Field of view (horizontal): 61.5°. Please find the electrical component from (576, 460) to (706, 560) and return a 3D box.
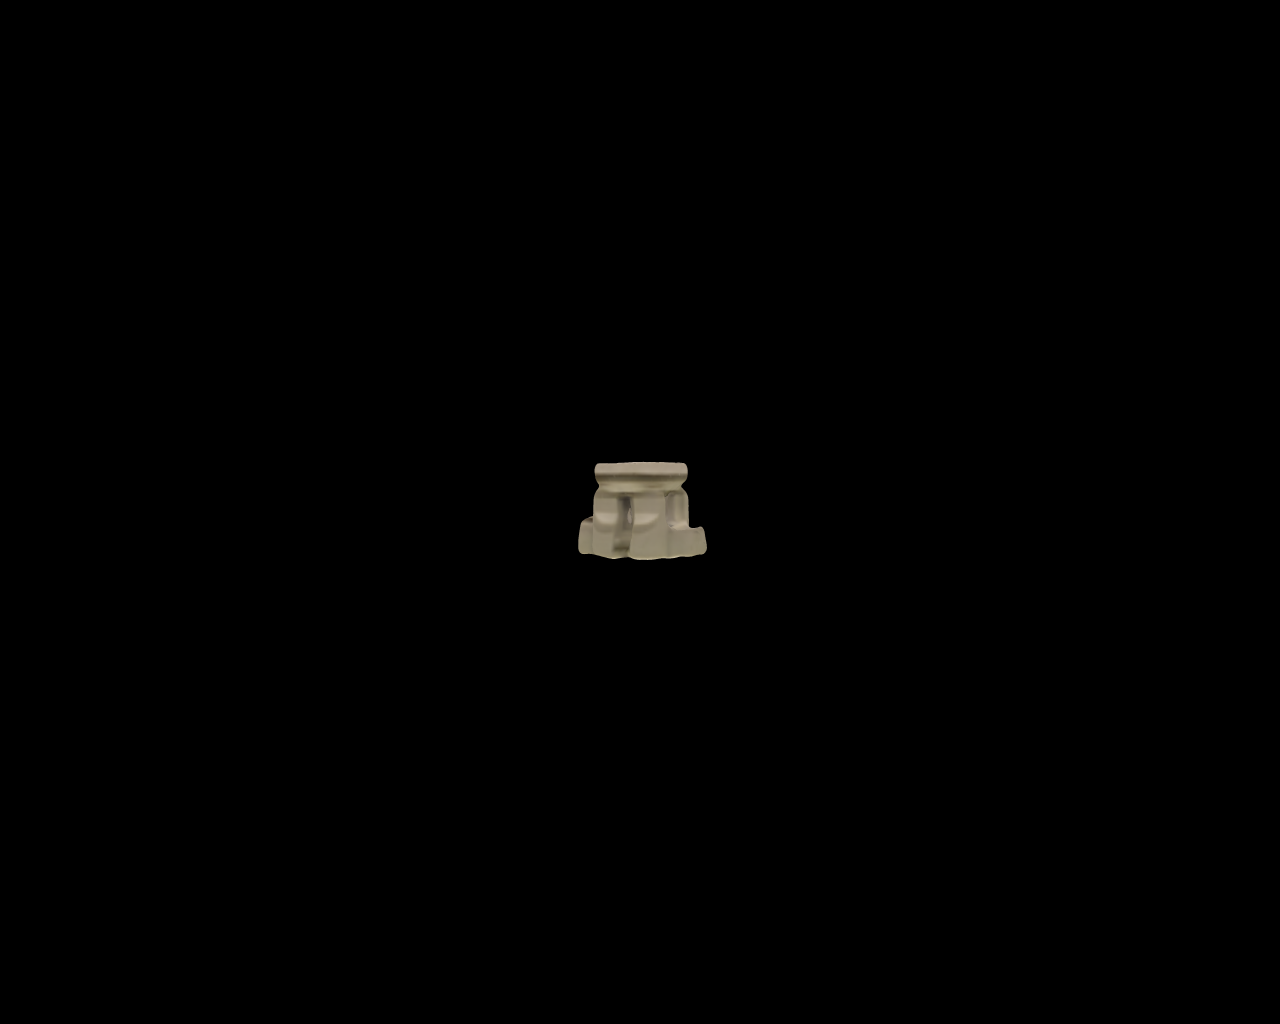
[{"bbox_3d":[0.001,-0.003,0.650,0.078,0.057,0.058,2,4,27],"label":"electrical component"}]
